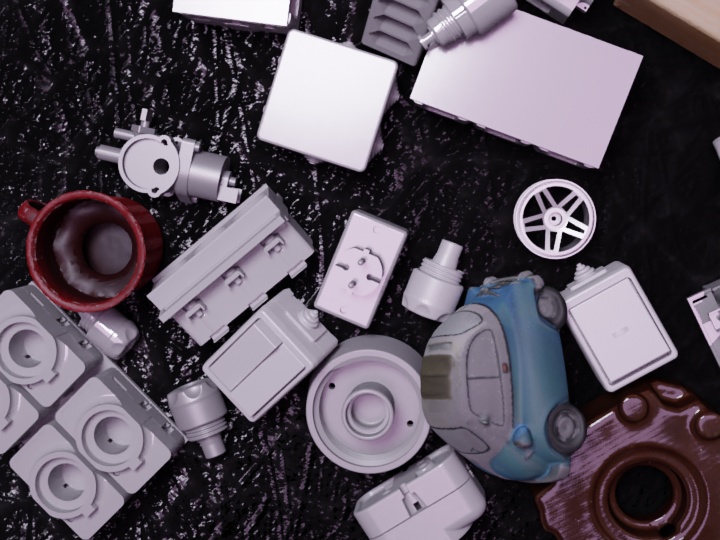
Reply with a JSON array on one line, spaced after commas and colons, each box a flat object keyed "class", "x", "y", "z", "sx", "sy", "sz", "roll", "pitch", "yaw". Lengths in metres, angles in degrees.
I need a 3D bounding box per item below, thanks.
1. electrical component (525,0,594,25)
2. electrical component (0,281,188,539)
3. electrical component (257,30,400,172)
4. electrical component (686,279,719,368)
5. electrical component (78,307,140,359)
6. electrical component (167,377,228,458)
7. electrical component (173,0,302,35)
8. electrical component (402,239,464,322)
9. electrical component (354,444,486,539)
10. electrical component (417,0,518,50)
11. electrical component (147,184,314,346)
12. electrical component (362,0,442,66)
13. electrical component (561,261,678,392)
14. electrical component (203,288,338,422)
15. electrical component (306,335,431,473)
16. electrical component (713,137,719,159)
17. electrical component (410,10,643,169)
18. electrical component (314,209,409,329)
[{"class": "electrical component", "x": 0.166, "y": -0.237, "z": 0.817, "sx": 0.056, "sy": 0.050, "sz": 0.089, "roll": 33, "pitch": 97, "yaw": 2}, {"class": "electrical component", "x": -0.247, "y": 0.114, "z": 0.876, "sx": 0.186, "sy": 0.060, "sz": 0.105, "roll": 45, "pitch": 97, "yaw": 0}, {"class": "electrical component", "x": -0.023, "y": -0.131, "z": 0.843, "sx": 0.100, "sy": 0.048, "sz": 0.099, "roll": 18, "pitch": 96, "yaw": 3}, {"class": "electrical component", "x": 0.315, "y": 0.061, "z": 0.823, "sx": 0.079, "sy": 0.063, "sz": 0.121, "roll": -26, "pitch": 92, "yaw": 6}, {"class": "electrical component", "x": -0.212, "y": 0.043, "z": 0.881, "sx": 0.061, "sy": 0.035, "sz": 0.035, "roll": 40, "pitch": 97, "yaw": 3}, {"class": "electrical component", "x": -0.128, "y": 0.122, "z": 0.875, "sx": 0.043, "sy": 0.043, "sz": 0.062, "roll": -20, "pitch": 94, "yaw": 6}, {"class": "electrical component", "x": -0.086, "y": -0.264, "z": 0.830, "sx": 0.089, "sy": 0.062, "sz": 0.150, "roll": 8, "pitch": 95, "yaw": 4}, {"class": "electrical component", "x": 0.062, "y": 0.007, "z": 0.850, "sx": 0.043, "sy": 0.043, "sz": 0.062, "roll": 22, "pitch": 95, "yaw": 3}, {"class": "electrical component", "x": 0.051, "y": 0.190, "z": 0.860, "sx": 0.095, "sy": 0.054, "sz": 0.059, "roll": -33, "pitch": 91, "yaw": 7}, {"class": "electrical component", "x": 0.076, "y": -0.185, "z": 0.770, "sx": 0.078, "sy": 0.040, "sz": 0.040, "roll": -35, "pitch": 91, "yaw": 7}, {"class": "electrical component", "x": -0.100, "y": -0.002, "z": 0.849, "sx": 0.121, "sy": 0.078, "sz": 0.063, "roll": -39, "pitch": 106, "yaw": 7}, {"class": "electrical component", "x": 0.043, "y": -0.215, "z": 0.822, "sx": 0.047, "sy": 0.083, "sz": 0.075, "roll": 24, "pitch": 58, "yaw": 2}, {"class": "electrical component", "x": 0.194, "y": 0.038, "z": 0.832, "sx": 0.062, "sy": 0.061, "sz": 0.096, "roll": -30, "pitch": 92, "yaw": 7}, {"class": "electrical component", "x": -0.068, "y": 0.064, "z": 0.842, "sx": 0.061, "sy": 0.061, "sz": 0.096, "roll": 47, "pitch": 117, "yaw": 1}, {"class": "electrical component", "x": 0.008, "y": 0.109, "z": 0.854, "sx": 0.108, "sy": 0.060, "sz": 0.108, "roll": 0, "pitch": 95, "yaw": 5}, {"class": "electrical component", "x": 0.321, "y": -0.082, "z": 0.813, "sx": 0.079, "sy": 0.043, "sz": 0.077, "roll": -28, "pitch": 92, "yaw": 31}, {"class": "electrical component", "x": 0.124, "y": -0.144, "z": 0.822, "sx": 0.150, "sy": 0.062, "sz": 0.089, "roll": 21, "pitch": 96, "yaw": 3}, {"class": "electrical component", "x": 0.000, "y": 0.000, "z": 0.838, "sx": 0.047, "sy": 0.076, "sz": 0.083, "roll": 23, "pitch": 96, "yaw": 3}]
